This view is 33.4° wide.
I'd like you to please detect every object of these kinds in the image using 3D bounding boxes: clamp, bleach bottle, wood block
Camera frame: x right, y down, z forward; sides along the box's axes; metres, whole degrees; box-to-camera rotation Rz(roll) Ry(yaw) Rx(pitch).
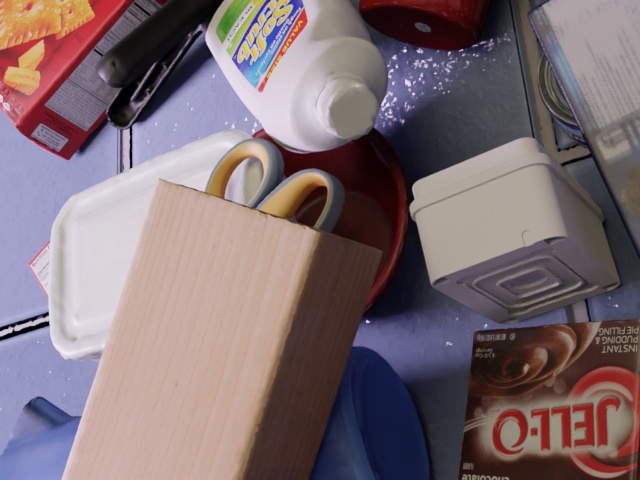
[{"bbox_3d":[-0.095,-0.169,0.795,0.036,0.165,0.210,40,74,-5],"label":"clamp"},{"bbox_3d":[-0.008,-0.117,0.659,0.102,0.068,0.251,-49,25,7],"label":"bleach bottle"},{"bbox_3d":[-0.052,0.086,0.515,0.091,0.090,0.206,18,91,23],"label":"wood block"}]

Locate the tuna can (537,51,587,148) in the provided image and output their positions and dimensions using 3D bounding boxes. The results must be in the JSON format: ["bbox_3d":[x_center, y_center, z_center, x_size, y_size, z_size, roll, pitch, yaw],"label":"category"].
[{"bbox_3d":[0.172,-0.097,0.623,0.086,0.033,0.086,-13,65,29],"label":"tuna can"}]

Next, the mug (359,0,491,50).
[{"bbox_3d":[0.065,-0.175,0.694,0.117,0.093,0.081,8,80,50],"label":"mug"}]

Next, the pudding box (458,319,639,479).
[{"bbox_3d":[0.128,0.091,0.558,0.114,0.039,0.090,-11,64,50],"label":"pudding box"}]

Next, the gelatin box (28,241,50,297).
[{"bbox_3d":[-0.171,0.023,0.802,0.073,0.030,0.089,-48,53,10],"label":"gelatin box"}]

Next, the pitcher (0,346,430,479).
[{"bbox_3d":[-0.060,0.155,0.628,0.243,0.149,0.145,-20,47,22],"label":"pitcher"}]

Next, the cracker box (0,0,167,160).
[{"bbox_3d":[-0.196,-0.199,0.878,0.214,0.072,0.164,-48,54,7],"label":"cracker box"}]

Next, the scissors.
[{"bbox_3d":[-0.073,0.020,0.598,0.202,0.016,0.096,-39,55,13],"label":"scissors"}]

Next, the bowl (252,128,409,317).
[{"bbox_3d":[-0.005,0.001,0.686,0.162,0.055,0.162,-13,65,29],"label":"bowl"}]
